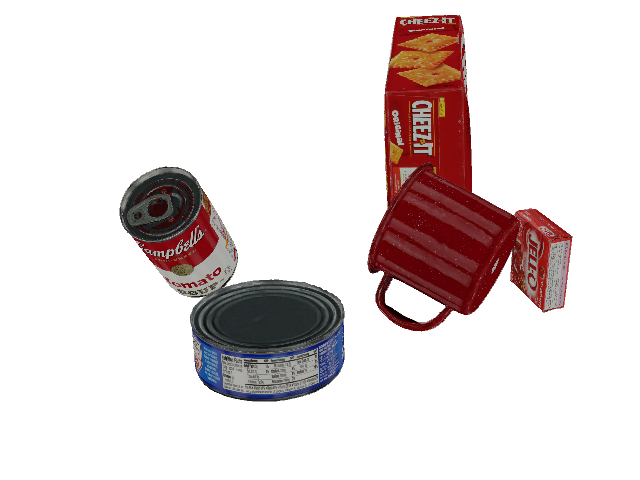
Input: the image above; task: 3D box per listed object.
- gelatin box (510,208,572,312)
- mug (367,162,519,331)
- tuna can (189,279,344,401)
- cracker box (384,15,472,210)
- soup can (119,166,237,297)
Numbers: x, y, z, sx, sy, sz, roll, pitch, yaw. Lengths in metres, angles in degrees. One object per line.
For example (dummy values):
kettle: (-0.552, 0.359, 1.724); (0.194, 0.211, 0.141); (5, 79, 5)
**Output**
gelatin box: (0.234, 0.020, 1.143); (0.030, 0.089, 0.073); (-11, 29, -17)
mug: (0.086, 0.012, 0.781); (0.081, 0.117, 0.093); (29, -6, 17)
tuna can: (-0.029, 0.055, 0.596); (0.086, 0.034, 0.086); (-2, 23, 0)
cracker box: (0.100, -0.095, 0.962); (0.072, 0.164, 0.213); (-1, 27, 8)
soup can: (-0.113, -0.005, 0.870); (0.068, 0.068, 0.102); (0, -29, 15)
